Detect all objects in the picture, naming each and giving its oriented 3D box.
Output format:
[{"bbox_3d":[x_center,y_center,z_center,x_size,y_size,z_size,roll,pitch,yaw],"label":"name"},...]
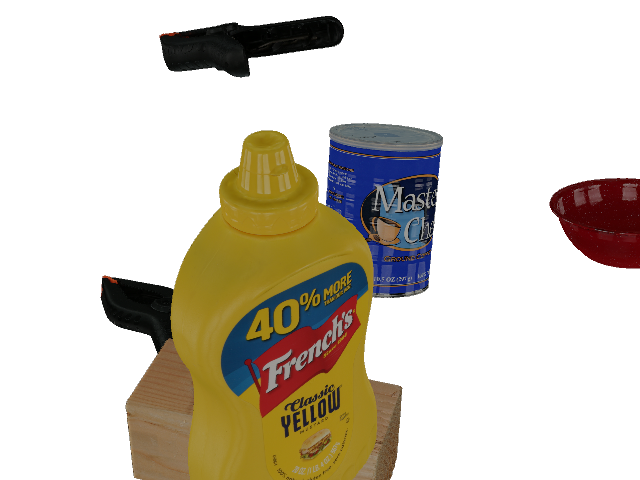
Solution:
[{"bbox_3d":[-0.171,0.087,1.155,0.210,0.036,0.164,19,21,27],"label":"clamp"},{"bbox_3d":[-0.019,0.038,0.478,0.096,0.192,0.058,-23,39,-28],"label":"mustard bottle"},{"bbox_3d":[-0.044,0.158,0.879,0.206,0.090,0.090,10,36,14],"label":"wood block"},{"bbox_3d":[0.320,-0.014,1.110,0.162,0.055,0.162,-3,23,1],"label":"bowl"},{"bbox_3d":[0.055,-0.030,0.977,0.103,0.140,0.103,3,15,-1],"label":"coffee can"},{"bbox_3d":[-0.066,-0.163,0.885,0.120,0.039,0.172,-17,21,-34],"label":"clamp"}]
